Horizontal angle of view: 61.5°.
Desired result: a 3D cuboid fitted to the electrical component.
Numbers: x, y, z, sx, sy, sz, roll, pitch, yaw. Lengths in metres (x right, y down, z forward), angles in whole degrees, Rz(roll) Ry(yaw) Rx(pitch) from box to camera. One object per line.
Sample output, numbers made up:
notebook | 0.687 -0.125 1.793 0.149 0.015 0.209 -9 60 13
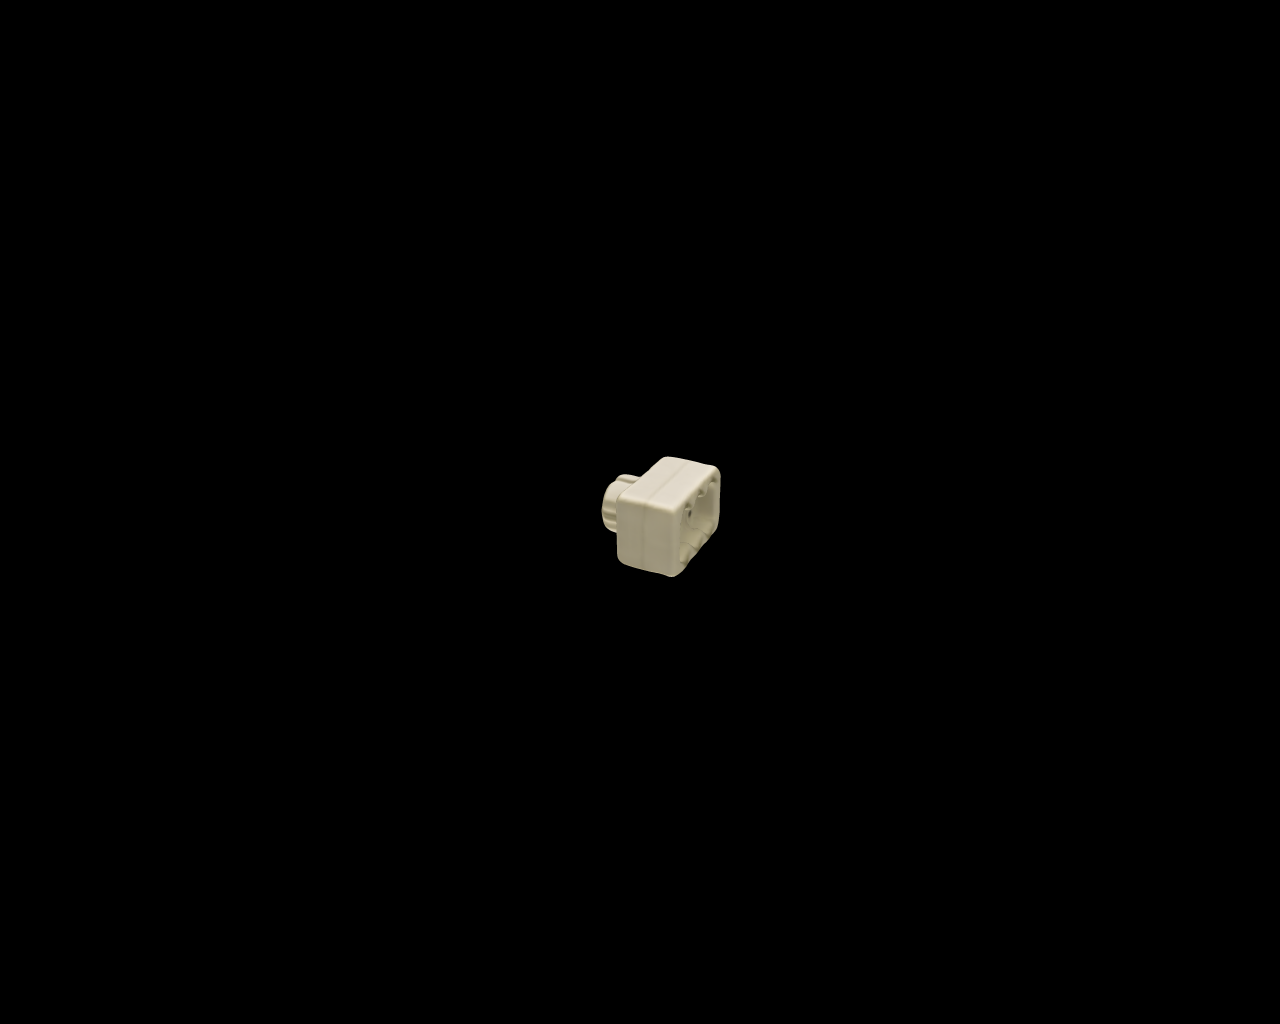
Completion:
electrical component | 0.001 -0.003 0.650 0.077 0.047 0.066 14 32 24
